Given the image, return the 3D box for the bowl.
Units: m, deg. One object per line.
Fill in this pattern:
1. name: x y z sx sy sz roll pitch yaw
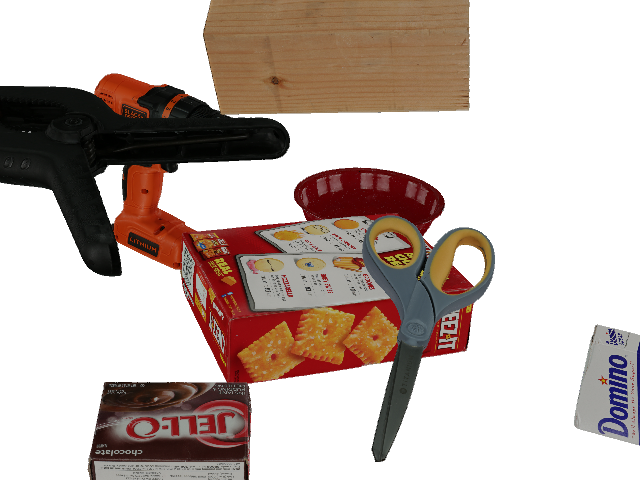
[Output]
1. bowl: 0.050 -0.024 1.149 0.162 0.055 0.162 3 26 -2

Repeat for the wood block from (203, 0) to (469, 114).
1. wood block: 0.018 -0.165 0.873 0.206 0.090 0.091 0 -41 8

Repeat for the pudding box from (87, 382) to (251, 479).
1. pudding box: -0.108 0.144 0.782 0.113 0.039 0.090 -1 28 -3

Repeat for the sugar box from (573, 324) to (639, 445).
1. sugar box: 0.319 0.142 0.939 0.176 0.093 0.048 12 23 15

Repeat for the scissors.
1. scissors: 0.043 0.045 0.655 0.096 0.016 0.201 27 45 17

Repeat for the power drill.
1. power drill: -0.154 -0.067 1.102 0.185 0.188 0.057 24 35 29

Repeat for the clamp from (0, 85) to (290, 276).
1. clamp: -0.135 -0.058 0.640 0.210 0.036 0.164 25 41 32

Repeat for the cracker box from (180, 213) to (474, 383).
1. cracker box: 0.000 0.046 0.925 0.213 0.072 0.164 -5 26 -20
